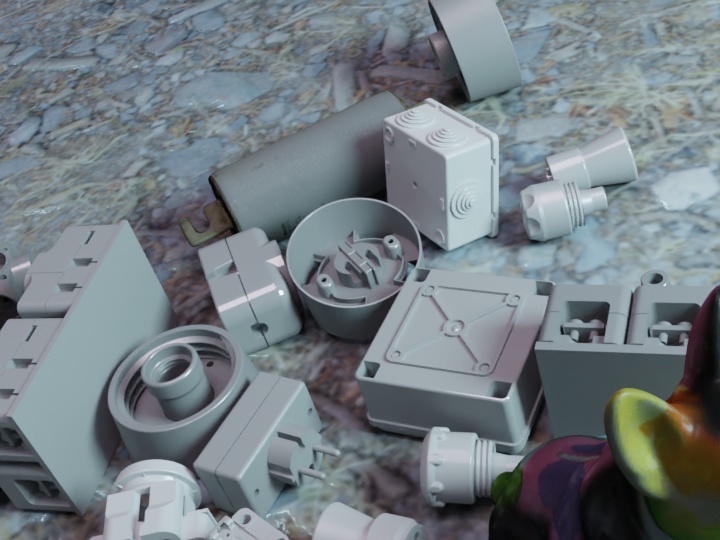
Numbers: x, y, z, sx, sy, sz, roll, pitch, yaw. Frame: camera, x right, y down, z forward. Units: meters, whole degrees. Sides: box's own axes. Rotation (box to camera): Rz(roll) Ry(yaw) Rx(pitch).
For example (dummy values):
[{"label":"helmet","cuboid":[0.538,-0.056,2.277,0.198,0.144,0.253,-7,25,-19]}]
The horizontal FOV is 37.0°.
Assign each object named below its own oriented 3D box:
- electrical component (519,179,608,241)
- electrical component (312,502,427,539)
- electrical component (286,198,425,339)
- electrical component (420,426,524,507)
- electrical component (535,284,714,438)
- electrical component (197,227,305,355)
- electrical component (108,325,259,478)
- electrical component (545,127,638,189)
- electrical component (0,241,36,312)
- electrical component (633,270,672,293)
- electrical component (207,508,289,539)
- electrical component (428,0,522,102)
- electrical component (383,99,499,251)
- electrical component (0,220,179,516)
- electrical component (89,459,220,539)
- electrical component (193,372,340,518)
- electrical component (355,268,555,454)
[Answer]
[{"label":"electrical component","cuboid":[0.152,-0.047,0.804,0.062,0.043,0.043,-13,40,6]},{"label":"electrical component","cuboid":[0.006,0.161,0.622,0.055,0.045,0.045,6,46,27]},{"label":"electrical component","cuboid":[0.000,0.000,0.794,0.099,0.064,0.099,-11,40,10]},{"label":"electrical component","cuboid":[0.068,0.119,0.647,0.062,0.048,0.048,1,43,12]},{"label":"electrical component","cuboid":[0.188,0.056,0.634,0.150,0.089,0.061,0,43,22]},{"label":"electrical component","cuboid":[-0.081,0.014,0.819,0.059,0.053,0.095,-23,40,-4]},{"label":"electrical component","cuboid":[-0.123,0.085,0.749,0.108,0.060,0.108,-11,40,10]},{"label":"electrical component","cuboid":[0.177,-0.080,0.835,0.065,0.044,0.044,-18,39,9]},{"label":"electrical component","cuboid":[-0.294,0.008,0.919,0.079,0.044,0.077,-20,40,-1]},{"label":"electrical component","cuboid":[0.191,0.028,0.687,0.048,0.062,0.048,-11,40,10]},{"label":"electrical component","cuboid":[-0.058,0.174,0.618,0.081,0.063,0.042,23,54,40]},{"label":"electrical component","cuboid":[0.096,-0.202,0.959,0.060,0.108,0.108,-23,39,5]},{"label":"electrical component","cuboid":[0.061,-0.073,0.828,0.048,0.099,0.100,-23,38,-25]},{"label":"electrical component","cuboid":[-0.208,0.066,0.770,0.060,0.105,0.186,-2,42,20]},{"label":"electrical component","cuboid":[-0.128,0.156,0.672,0.078,0.058,0.057,-14,43,7]},{"label":"electrical component","cuboid":[-0.049,0.117,0.693,0.076,0.047,0.083,10,48,30]},{"label":"electrical component","cuboid":[0.069,0.056,0.708,0.109,0.056,0.108,6,46,28]}]
